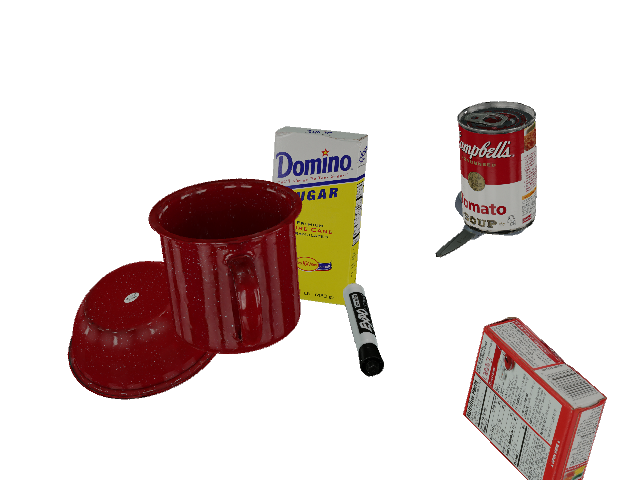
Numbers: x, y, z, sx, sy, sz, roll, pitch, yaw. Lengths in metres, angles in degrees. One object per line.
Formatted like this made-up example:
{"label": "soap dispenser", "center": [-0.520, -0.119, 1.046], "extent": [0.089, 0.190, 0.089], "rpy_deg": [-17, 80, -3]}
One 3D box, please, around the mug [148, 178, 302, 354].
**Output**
{"label": "mug", "center": [-0.051, 0.022, 0.650], "extent": [0.093, 0.081, 0.117], "rpy_deg": [-10, 27, -13]}

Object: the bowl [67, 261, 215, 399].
{"label": "bowl", "center": [-0.169, 0.070, 1.003], "extent": [0.162, 0.055, 0.162], "rpy_deg": [-9, 42, 8]}

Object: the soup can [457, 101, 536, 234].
{"label": "soup can", "center": [0.158, -0.065, 0.955], "extent": [0.068, 0.102, 0.068], "rpy_deg": [-5, 28, 3]}

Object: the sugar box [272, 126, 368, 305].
{"label": "sugar box", "center": [-0.005, -0.026, 1.114], "extent": [0.093, 0.176, 0.048], "rpy_deg": [7, 16, 14]}

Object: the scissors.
{"label": "scissors", "center": [0.161, -0.022, 1.208], "extent": [0.201, 0.016, 0.096], "rpy_deg": [-12, 40, -45]}

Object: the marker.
{"label": "marker", "center": [0.034, 0.072, 0.872], "extent": [0.020, 0.020, 0.121], "rpy_deg": [0, 27, -6]}

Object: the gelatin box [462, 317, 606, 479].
{"label": "gelatin box", "center": [0.129, 0.101, 0.654], "extent": [0.030, 0.073, 0.089], "rpy_deg": [-12, 35, -27]}
